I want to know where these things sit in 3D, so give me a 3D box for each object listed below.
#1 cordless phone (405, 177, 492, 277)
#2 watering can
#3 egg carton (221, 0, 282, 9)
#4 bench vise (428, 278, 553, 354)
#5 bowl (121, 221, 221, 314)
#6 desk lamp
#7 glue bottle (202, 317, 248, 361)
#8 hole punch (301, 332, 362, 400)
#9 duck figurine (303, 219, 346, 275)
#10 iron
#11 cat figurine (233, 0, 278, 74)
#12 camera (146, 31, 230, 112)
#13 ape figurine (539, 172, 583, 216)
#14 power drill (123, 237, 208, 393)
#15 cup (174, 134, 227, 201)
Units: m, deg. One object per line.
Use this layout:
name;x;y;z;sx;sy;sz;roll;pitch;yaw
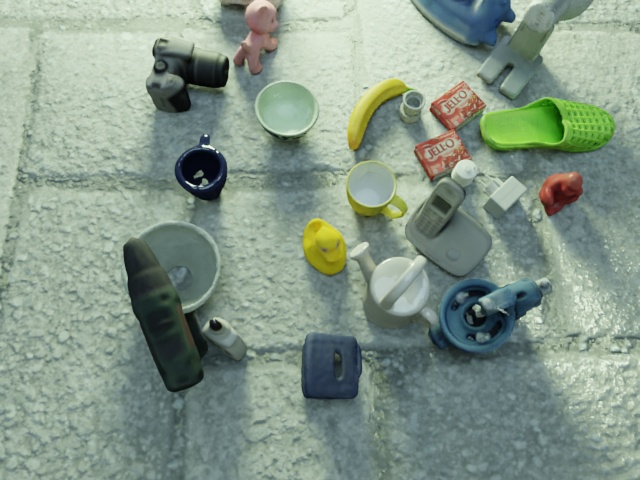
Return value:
cordless phone;0.232;-0.026;0.982;0.147;0.185;0.094;37;73;10
watering can;0.121;0.076;0.936;0.172;0.194;0.101;20;71;4
egg carton;-0.148;-0.538;1.203;0.150;0.069;0.107;7;71;0
bench vise;0.282;0.095;0.924;0.208;0.220;0.121;-39;77;-14
bowl;-0.249;0.056;0.988;0.167;0.075;0.167;1;71;-2
desk lamp;0.427;-0.419;1.114;0.118;0.213;0.203;35;73;9
glue bottle;-0.156;0.149;0.908;0.078;0.173;0.037;34;73;9
hole punch;0.020;0.206;0.941;0.101;0.091;0.108;0;71;-3
duck figurine;0.009;0.004;1.013;0.077;0.086;0.104;-22;73;-10
iron;0.285;-0.520;1.180;0.258;0.141;0.119;35;73;9
cat figurine;-0.125;-0.418;1.136;0.067;0.118;0.128;24;71;6
camera;-0.252;-0.329;1.108;0.137;0.101;0.143;10;71;1
ape figurine;0.456;-0.096;1.067;0.078;0.092;0.076;4;71;-1
power drill;-0.237;0.127;0.893;0.076;0.208;0.229;-22;73;-10
cup;-0.209;-0.123;1.042;0.091;0.095;0.118;2;71;-2
